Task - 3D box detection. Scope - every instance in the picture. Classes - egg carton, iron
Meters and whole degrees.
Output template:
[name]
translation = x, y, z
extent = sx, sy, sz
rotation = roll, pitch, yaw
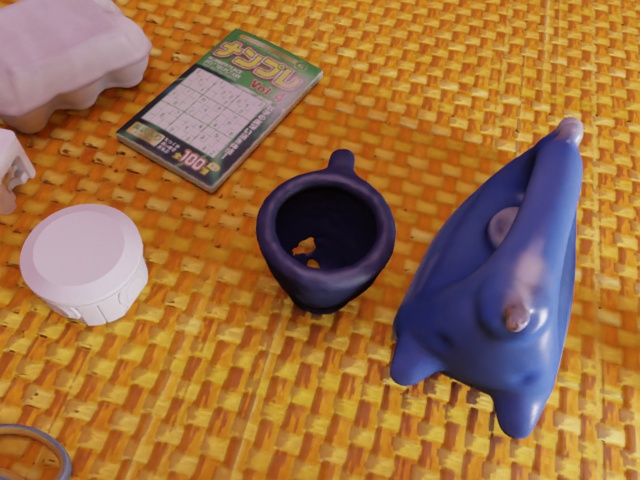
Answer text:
[egg carton]
translation = -0.234, -0.165, 0.511
extent = 0.150, 0.069, 0.107
rotation = -36, 68, -23
[iron]
translation = 0.144, -0.007, 0.403
extent = 0.118, 0.141, 0.258
rotation = 23, 59, 10

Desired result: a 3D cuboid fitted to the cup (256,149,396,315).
[cup]
translation = 0.004, 0.001, 0.414
extent = 0.091, 0.095, 0.118
rotation = 10, 58, 2
